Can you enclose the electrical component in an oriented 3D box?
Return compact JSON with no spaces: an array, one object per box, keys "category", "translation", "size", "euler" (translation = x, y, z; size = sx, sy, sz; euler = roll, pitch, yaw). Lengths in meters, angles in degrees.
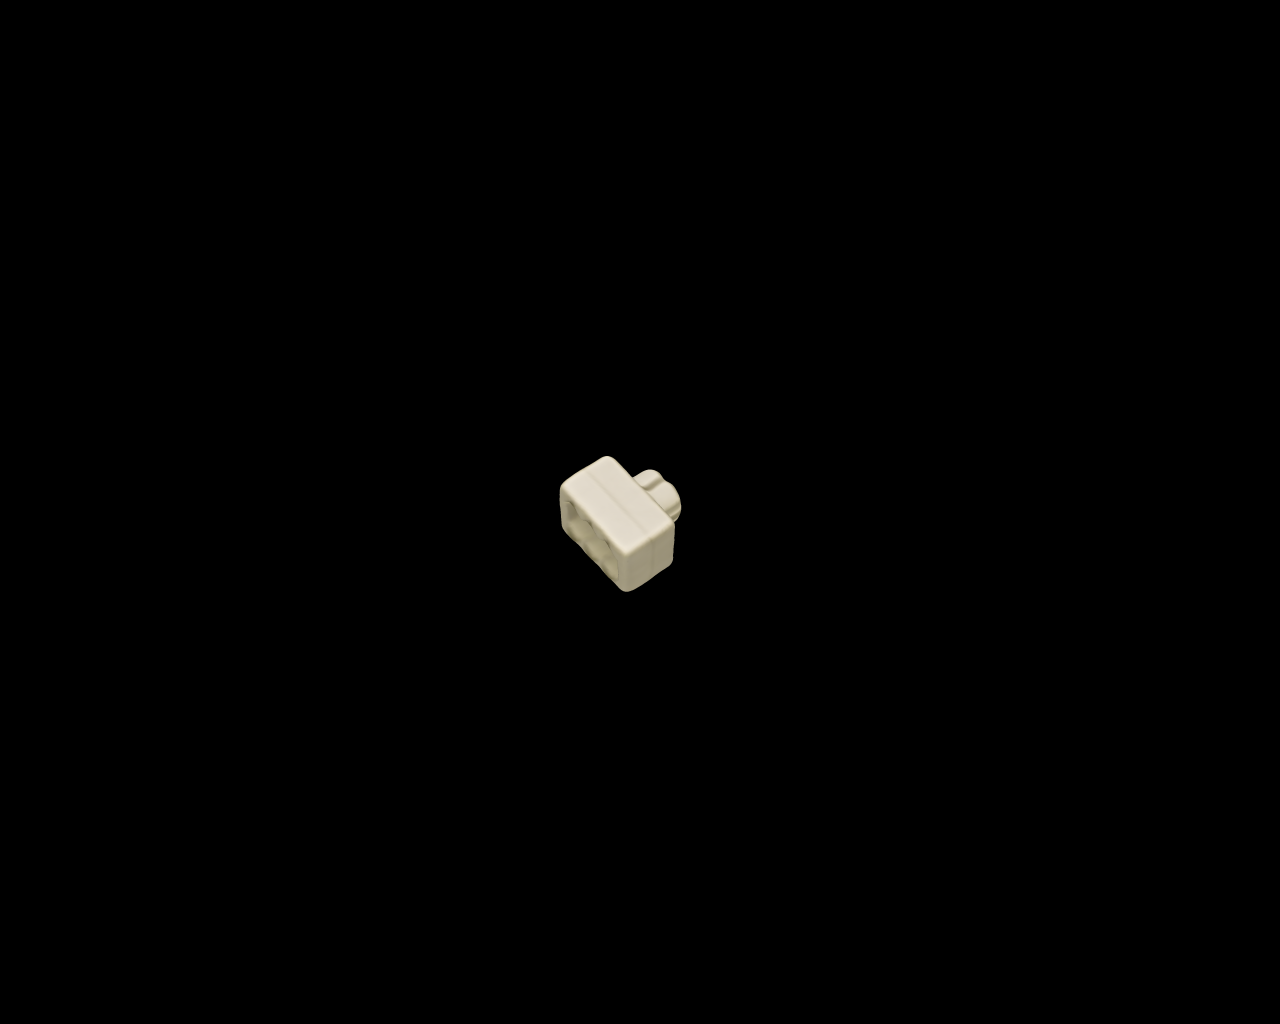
[{"category":"electrical component","translation":[0.001,-0.003,0.650],"size":[0.077,0.066,0.047],"euler":[-33,-28,-20]}]
